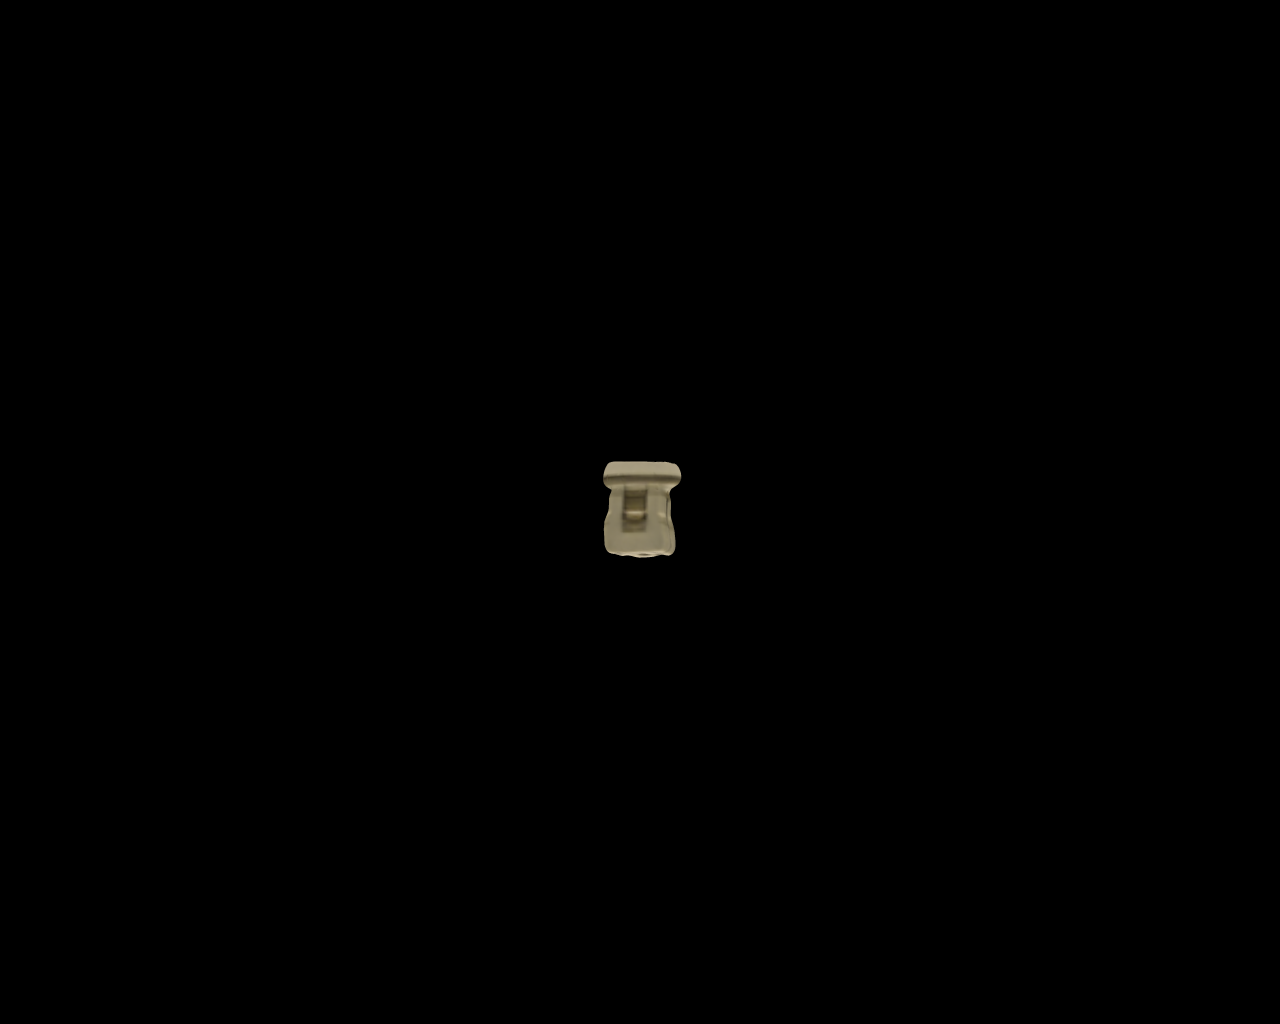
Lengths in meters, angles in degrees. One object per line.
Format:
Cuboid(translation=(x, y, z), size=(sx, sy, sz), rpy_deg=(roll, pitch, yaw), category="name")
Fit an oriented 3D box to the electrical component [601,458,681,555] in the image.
Cuboid(translation=(0.001, -0.003, 0.650), size=(0.048, 0.055, 0.066), rpy_deg=(-1, -5, 7), category="electrical component")
